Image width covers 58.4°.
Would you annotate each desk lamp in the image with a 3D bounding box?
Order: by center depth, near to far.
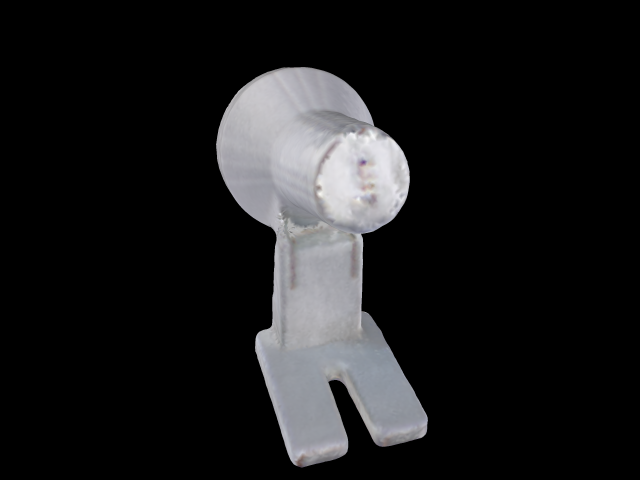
[{"bbox_3d":[0.004,0.001,0.400,0.118,0.214,0.202,-10,34,-15],"label":"desk lamp"}]
